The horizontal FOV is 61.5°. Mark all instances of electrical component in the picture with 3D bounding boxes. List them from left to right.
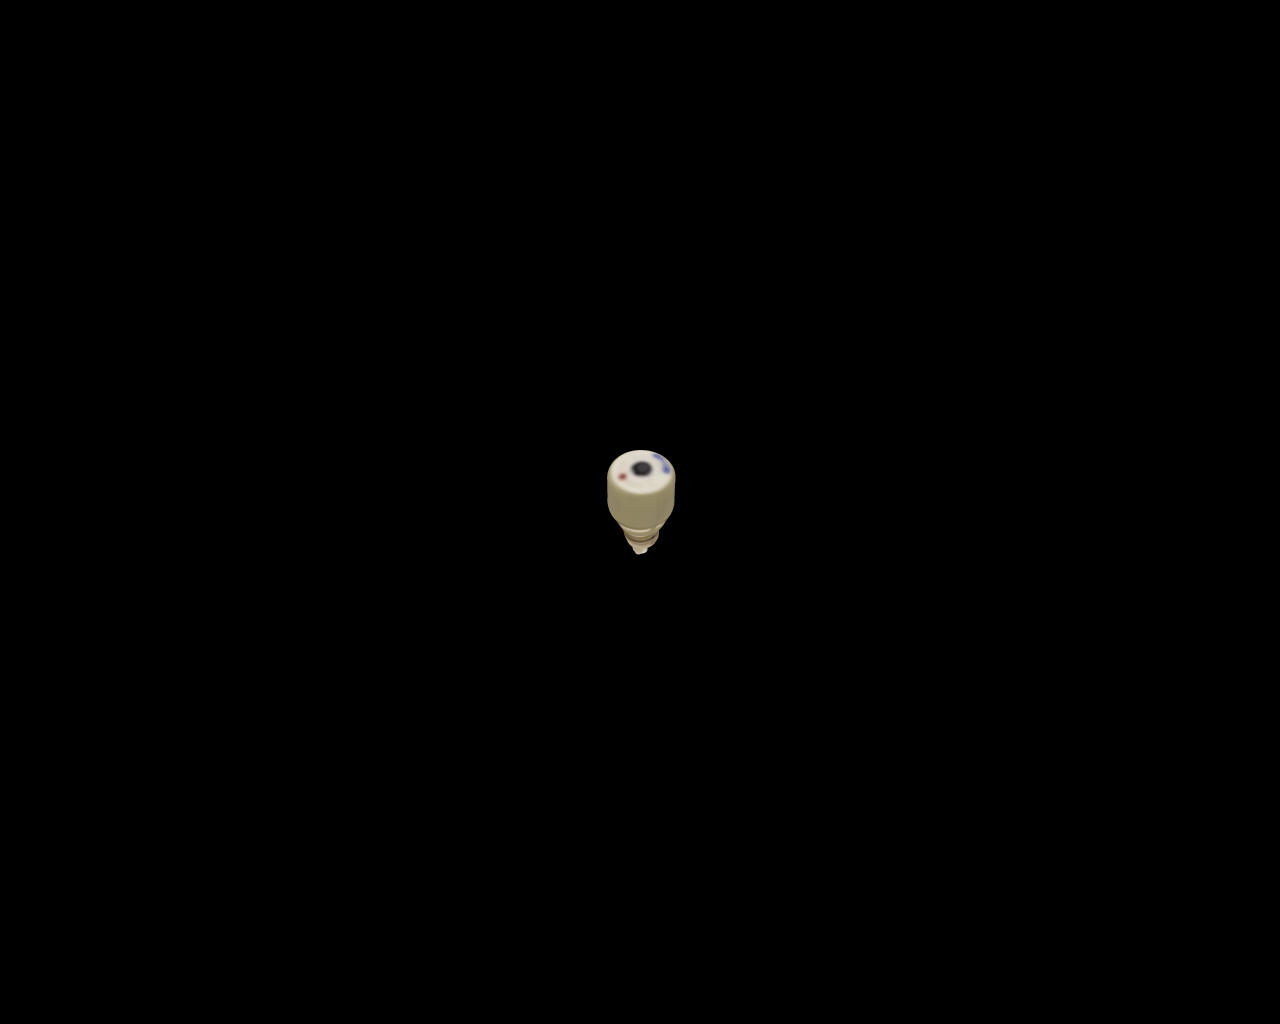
[{"bbox_3d":[0.001,-0.003,0.650,0.040,0.040,0.078,0,-42,0],"label":"electrical component"}]
